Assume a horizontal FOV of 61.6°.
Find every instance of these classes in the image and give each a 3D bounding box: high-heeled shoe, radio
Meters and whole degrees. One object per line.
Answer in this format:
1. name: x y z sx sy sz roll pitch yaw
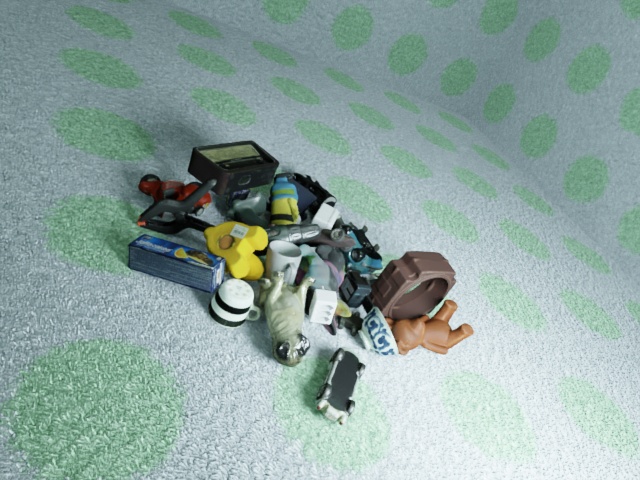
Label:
1. high-heeled shoe: -0.030 -0.141 1.674 0.145 0.086 0.249 35 16 -12
2. radio: -0.225 -0.196 1.437 0.131 0.073 0.229 39 34 22

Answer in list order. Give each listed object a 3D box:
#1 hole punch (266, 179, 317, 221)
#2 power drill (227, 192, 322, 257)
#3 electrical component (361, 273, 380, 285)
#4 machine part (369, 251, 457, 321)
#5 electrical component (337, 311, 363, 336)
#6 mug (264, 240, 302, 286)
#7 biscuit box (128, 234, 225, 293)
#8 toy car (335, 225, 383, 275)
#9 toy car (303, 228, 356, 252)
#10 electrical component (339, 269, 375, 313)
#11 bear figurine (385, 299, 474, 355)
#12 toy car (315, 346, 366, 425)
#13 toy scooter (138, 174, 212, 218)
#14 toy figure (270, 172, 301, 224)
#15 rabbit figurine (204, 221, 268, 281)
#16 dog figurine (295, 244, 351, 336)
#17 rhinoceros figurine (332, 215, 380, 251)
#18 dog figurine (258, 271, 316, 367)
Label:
1. hole punch: -0.085 -0.109 1.587 0.142 0.092 0.116 39 34 9
2. power drill: -0.136 -0.037 1.383 0.232 0.085 0.207 -19 47 -18
3. electrical component: 0.153 0.117 1.470 0.102 0.045 0.078 -7 11 -42
4. machine part: 0.239 0.126 1.392 0.201 0.201 0.087 3 41 -39
5. electrical component: 0.073 0.197 1.317 0.063 0.021 0.094 28 28 -2
6. mug: -0.088 0.072 1.275 0.081 0.107 0.110 -3 33 -36
7. biscuit box: -0.302 0.047 1.127 0.203 0.062 0.059 16 26 12
8. toy car: 0.091 0.039 1.480 0.109 0.103 0.162 13 38 -51
9. toy car: -0.003 -0.004 1.418 0.089 0.202 0.053 45 48 -57
10. electrical component: 0.094 0.139 1.376 0.048 0.074 0.119 10 38 -32
11. bear figurine: 0.265 0.220 1.349 0.195 0.132 0.120 14 36 -37
12. toy car: 0.043 0.296 1.110 0.073 0.056 0.202 35 31 -3
13. toy scooter: -0.361 -0.099 1.341 0.184 0.075 0.135 13 33 -22
14. toy figure: -0.102 -0.097 1.503 0.082 0.089 0.180 48 31 -74
15. rabbit figurine: -0.194 0.042 1.225 0.163 0.173 0.122 9 65 23
16. dog figurine: 0.019 0.122 1.310 0.191 0.108 0.219 3 43 -43
17. rhinoceros figurine: 0.092 -0.001 1.597 0.112 0.073 0.190 -10 49 -34
18. dog figurine: -0.084 0.180 1.160 0.121 0.172 0.190 8 70 -10
